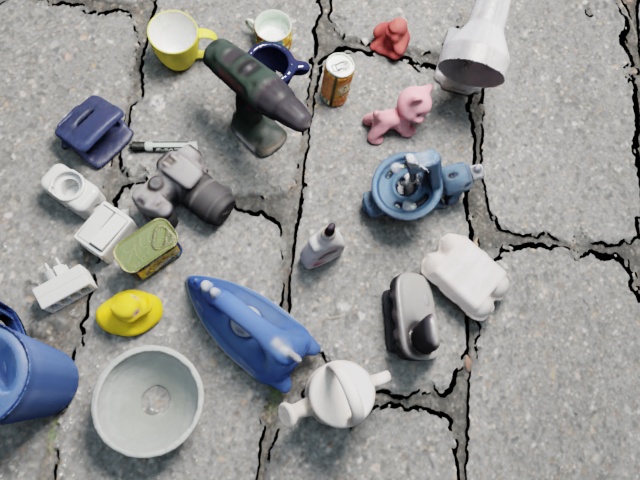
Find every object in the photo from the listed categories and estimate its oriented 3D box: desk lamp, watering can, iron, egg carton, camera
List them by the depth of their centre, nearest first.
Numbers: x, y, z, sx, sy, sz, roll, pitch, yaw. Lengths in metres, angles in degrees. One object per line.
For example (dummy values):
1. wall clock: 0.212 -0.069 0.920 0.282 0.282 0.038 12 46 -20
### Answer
1. watering can: 0.026 0.238 0.865 0.173 0.194 0.101 -41 81 -14
2. iron: -0.123 0.126 0.910 0.258 0.141 0.119 37 74 6
3. camera: -0.225 -0.077 0.980 0.136 0.101 0.143 37 74 6
4. egg carton: 0.254 0.063 1.002 0.150 0.069 0.107 42 75 7
5. desk lamp: 0.281 -0.355 1.048 0.118 0.213 0.203 17 73 0

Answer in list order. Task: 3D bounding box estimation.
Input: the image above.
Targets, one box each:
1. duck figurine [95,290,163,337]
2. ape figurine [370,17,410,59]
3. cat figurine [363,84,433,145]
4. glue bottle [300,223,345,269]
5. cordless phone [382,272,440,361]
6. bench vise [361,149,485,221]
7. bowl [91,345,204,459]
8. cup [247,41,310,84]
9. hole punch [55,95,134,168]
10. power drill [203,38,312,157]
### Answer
1. duck figurine: -0.313 0.113 0.925 0.104 0.086 0.077 -9 75 -8
2. ape figurine: 0.144 -0.398 1.111 0.076 0.092 0.078 -19 77 -10
3. cat figurine: 0.150 -0.238 1.053 0.128 0.117 0.067 -17 76 -10
4. glue bottle: 0.009 0.003 0.941 0.078 0.173 0.037 -28 78 -12
5. cordless phone: 0.162 0.117 0.917 0.094 0.185 0.147 -6 75 -7
6. bench vise: 0.180 -0.116 0.967 0.207 0.219 0.121 -30 79 -13
7. bowl: -0.262 0.251 0.896 0.167 0.074 0.167 2 74 -5
8. cup: -0.080 -0.304 1.061 0.118 0.095 0.092 -1 74 -6
9. hole punch: -0.401 -0.197 1.002 0.101 0.091 0.109 37 74 6
10. power drill: -0.103 -0.229 0.978 0.229 0.208 0.076 44 75 8
